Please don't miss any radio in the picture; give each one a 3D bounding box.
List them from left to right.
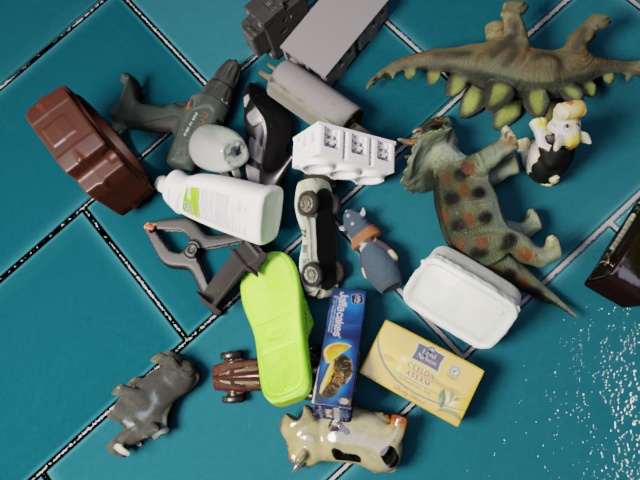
[{"bbox_3d":[0.507,-0.008,0.819,0.073,0.131,0.229,36,85,13],"label":"radio"}]

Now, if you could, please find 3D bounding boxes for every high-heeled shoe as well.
[{"bbox_3d":[-0.116,-0.165,0.984,0.145,0.086,0.249,-48,49,31],"label":"high-heeled shoe"}]

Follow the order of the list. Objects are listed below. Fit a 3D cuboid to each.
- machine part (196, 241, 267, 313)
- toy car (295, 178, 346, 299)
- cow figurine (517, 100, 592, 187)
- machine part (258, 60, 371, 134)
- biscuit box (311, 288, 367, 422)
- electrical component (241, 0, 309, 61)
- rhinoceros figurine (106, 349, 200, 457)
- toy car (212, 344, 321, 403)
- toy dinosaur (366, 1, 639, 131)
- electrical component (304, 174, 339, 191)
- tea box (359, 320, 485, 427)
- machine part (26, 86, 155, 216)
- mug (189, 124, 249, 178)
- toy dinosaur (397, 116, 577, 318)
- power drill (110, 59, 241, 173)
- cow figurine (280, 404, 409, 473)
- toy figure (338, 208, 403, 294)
[{"bbox_3d":[-0.147,0.059,0.899,0.139,0.039,0.084,-48,44,3],"label":"machine part"},{"bbox_3d":[-0.002,-0.003,0.899,0.056,0.073,0.201,-3,91,40],"label":"toy car"},{"bbox_3d":[0.372,-0.148,0.849,0.068,0.167,0.098,-9,75,0],"label":"cow figurine"},{"bbox_3d":[-0.010,-0.249,0.967,0.243,0.079,0.079,37,85,14],"label":"machine part"},{"bbox_3d":[0.034,0.173,0.840,0.059,0.062,0.203,5,54,8],"label":"biscuit box"},{"bbox_3d":[-0.081,-0.402,0.990,0.134,0.114,0.058,-42,72,-3],"label":"electrical component"},{"bbox_3d":[-0.284,0.272,0.898,0.112,0.073,0.190,42,84,3],"label":"rhinoceros figurine"},{"bbox_3d":[-0.082,0.221,0.889,0.202,0.053,0.089,-4,80,5],"label":"toy car"},{"bbox_3d":[0.323,-0.296,0.923,0.472,0.105,0.198,9,83,14],"label":"toy dinosaur"},{"bbox_3d":[0.002,-0.113,0.964,0.063,0.021,0.094,6,80,9],"label":"electrical component"},{"bbox_3d":[0.159,0.207,0.851,0.170,0.068,0.098,25,83,13],"label":"tea box"},{"bbox_3d":[-0.390,-0.153,0.932,0.087,0.201,0.201,-39,76,-6],"label":"machine part"},{"bbox_3d":[-0.168,-0.145,0.934,0.081,0.107,0.109,-27,116,-26],"label":"mug"},{"bbox_3d":[0.256,-0.039,0.873,0.192,0.131,0.404,-21,80,15],"label":"toy dinosaur"},{"bbox_3d":[-0.271,-0.250,1.007,0.207,0.086,0.232,16,83,3],"label":"power drill"},{"bbox_3d":[0.032,0.311,0.841,0.195,0.085,0.127,13,74,9],"label":"cow figurine"},{"bbox_3d":[0.085,0.016,0.908,0.064,0.057,0.154,-25,71,-5],"label":"toy figure"}]
